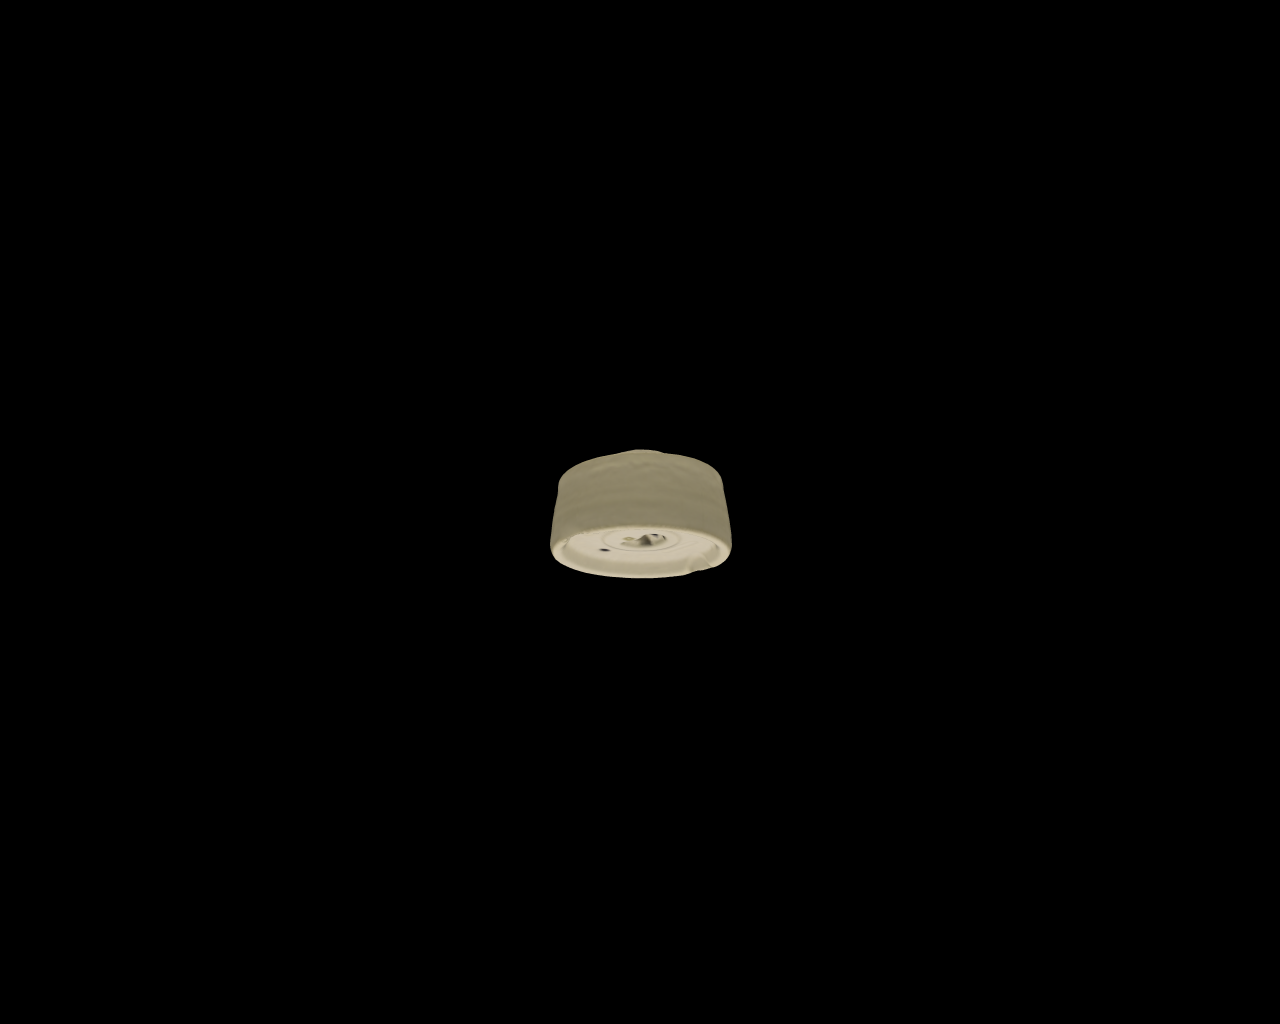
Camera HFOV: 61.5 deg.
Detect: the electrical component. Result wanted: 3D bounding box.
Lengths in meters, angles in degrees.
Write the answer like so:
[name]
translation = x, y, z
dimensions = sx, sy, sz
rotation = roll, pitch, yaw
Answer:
[electrical component]
translation = 0.001, -0.003, 0.650
dimensions = 0.108, 0.060, 0.108
rotation = 0, -19, 0
